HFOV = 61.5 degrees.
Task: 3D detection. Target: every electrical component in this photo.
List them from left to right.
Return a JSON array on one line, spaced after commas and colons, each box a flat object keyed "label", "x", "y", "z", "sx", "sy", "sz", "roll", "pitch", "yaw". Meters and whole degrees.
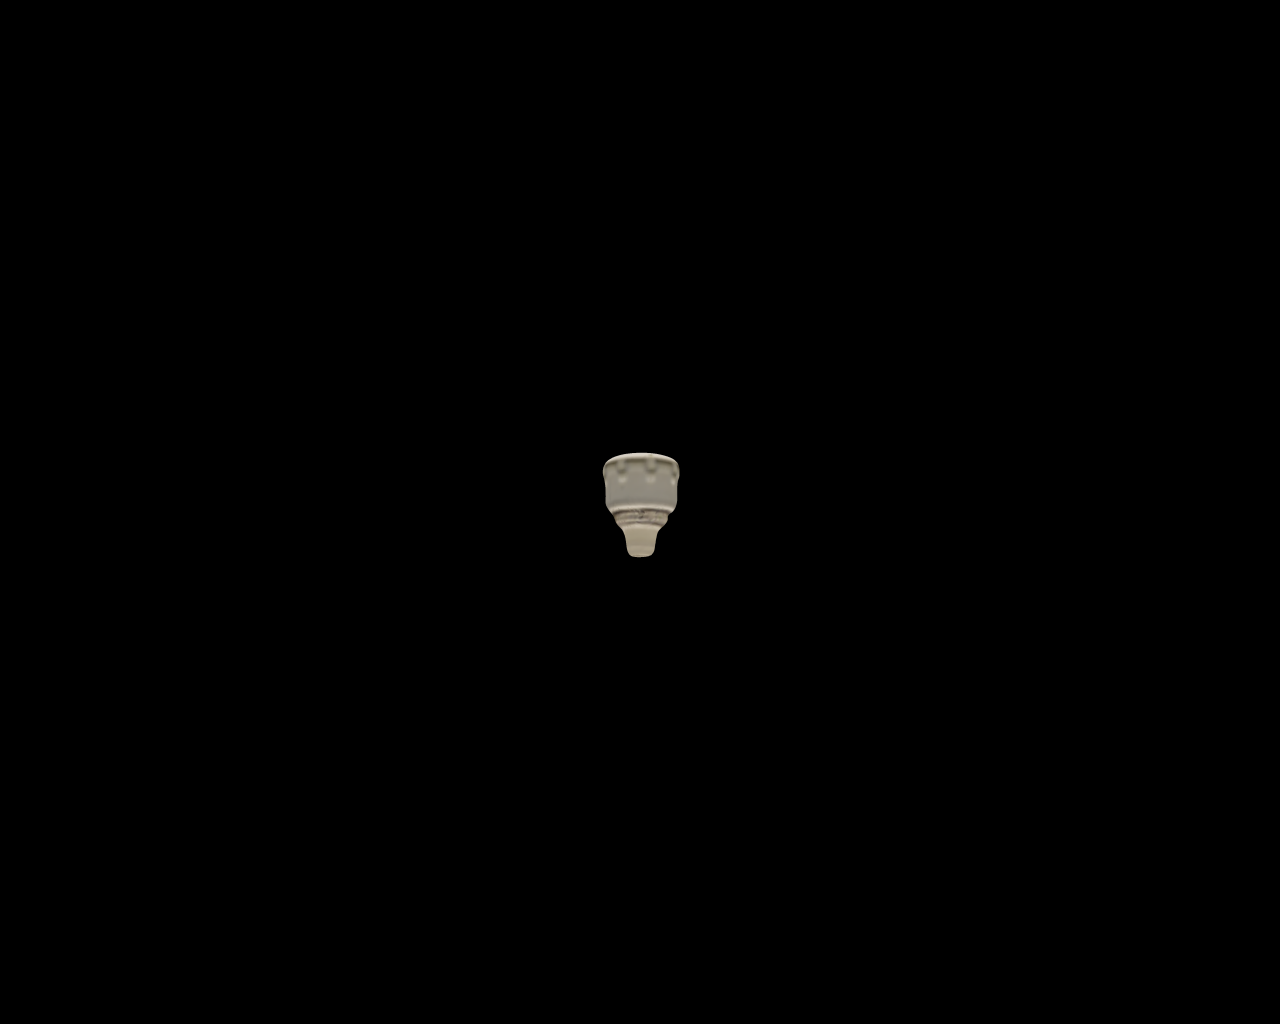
[{"label": "electrical component", "x": 0.001, "y": -0.003, "z": 0.650, "sx": 0.048, "sy": 0.062, "sz": 0.048, "roll": 0, "pitch": -11, "yaw": 0}]
